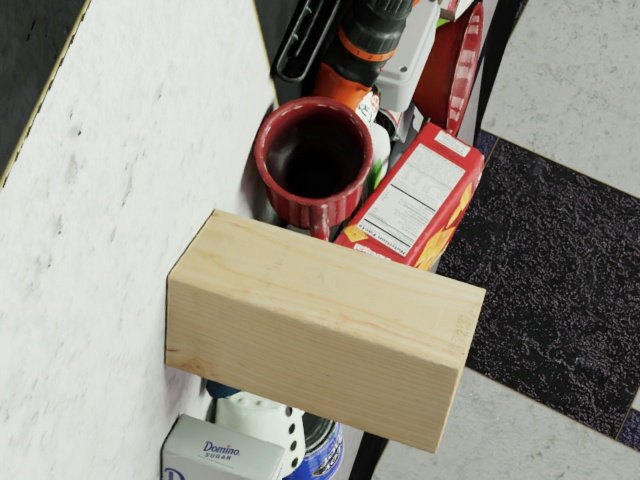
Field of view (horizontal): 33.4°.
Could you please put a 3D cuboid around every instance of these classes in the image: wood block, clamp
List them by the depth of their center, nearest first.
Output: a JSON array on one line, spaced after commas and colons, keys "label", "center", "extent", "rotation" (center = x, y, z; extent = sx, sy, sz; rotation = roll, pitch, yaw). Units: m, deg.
[{"label": "wood block", "center": [0.003, 0.063, 0.765], "extent": [0.090, 0.206, 0.091], "rotation": [-61, 164, -49]}, {"label": "clamp", "center": [0.022, -0.238, 0.851], "extent": [0.209, 0.036, 0.165], "rotation": [-63, 174, -49]}]

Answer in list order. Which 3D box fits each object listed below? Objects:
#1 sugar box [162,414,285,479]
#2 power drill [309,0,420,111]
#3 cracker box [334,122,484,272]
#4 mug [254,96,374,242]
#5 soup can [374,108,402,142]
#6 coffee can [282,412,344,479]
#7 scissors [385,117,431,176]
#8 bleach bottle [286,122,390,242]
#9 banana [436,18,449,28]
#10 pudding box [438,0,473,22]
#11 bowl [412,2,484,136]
[{"label": "sugar box", "center": [-0.084, 0.228, 0.890], "extent": [0.048, 0.093, 0.176], "rotation": [-63, 164, -45]}, {"label": "power drill", "center": [0.060, -0.213, 0.934], "extent": [0.187, 0.057, 0.185], "rotation": [-61, -176, -36]}, {"label": "cracker box", "center": [0.058, 0.021, 0.967], "extent": [0.213, 0.072, 0.164], "rotation": [-52, 168, -35]}, {"label": "mug", "center": [-0.004, -0.046, 0.865], "extent": [0.081, 0.093, 0.117], "rotation": [90, -7, -71]}, {"label": "soup can", "center": [0.061, -0.158, 1.107], "extent": [0.068, 0.068, 0.102], "rotation": [88, 21, -60]}, {"label": "coffee can", "center": [-0.028, 0.194, 1.093], "extent": [0.140, 0.103, 0.102], "rotation": [84, 25, -63]}, {"label": "scissors", "center": [0.091, -0.090, 1.114], "extent": [0.201, 0.016, 0.096], "rotation": [-61, 174, -34]}, {"label": "bleach bottle", "center": [-0.007, 0.001, 1.026], "extent": [0.102, 0.068, 0.250], "rotation": [94, 19, -60]}, {"label": "banana", "center": [0.074, -0.170, 1.176], "extent": [0.070, 0.037, 0.198], "rotation": [13, -104, 58]}, {"label": "pudding box", "center": [0.121, -0.278, 1.168], "extent": [0.113, 0.090, 0.039], "rotation": [-55, 159, -58]}, {"label": "bowl", "center": [0.144, -0.199, 1.239], "extent": [0.162, 0.055, 0.162], "rotation": [14, 90, -77]}]
